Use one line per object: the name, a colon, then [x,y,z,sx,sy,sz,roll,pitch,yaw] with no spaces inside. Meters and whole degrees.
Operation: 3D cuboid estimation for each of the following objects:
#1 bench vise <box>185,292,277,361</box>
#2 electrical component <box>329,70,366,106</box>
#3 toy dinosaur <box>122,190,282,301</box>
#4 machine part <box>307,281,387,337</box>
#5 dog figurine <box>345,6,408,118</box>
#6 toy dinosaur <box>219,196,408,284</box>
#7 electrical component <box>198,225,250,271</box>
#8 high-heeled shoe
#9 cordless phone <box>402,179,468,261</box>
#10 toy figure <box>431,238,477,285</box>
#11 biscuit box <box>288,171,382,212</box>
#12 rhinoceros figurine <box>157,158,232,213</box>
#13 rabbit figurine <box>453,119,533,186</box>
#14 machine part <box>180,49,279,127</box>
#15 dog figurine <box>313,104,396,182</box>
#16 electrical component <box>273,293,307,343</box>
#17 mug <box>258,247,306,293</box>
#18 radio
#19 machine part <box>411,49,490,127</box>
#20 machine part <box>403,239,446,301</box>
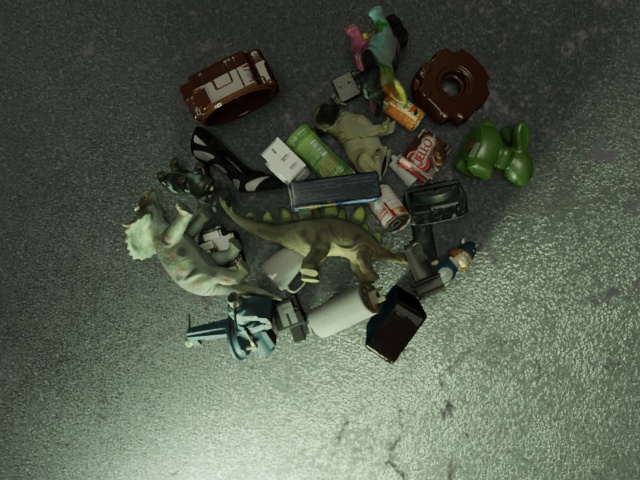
bench vise: [-0.213,0.207,1.248,0.241,0.223,0.129,-11,58,12]
electrical component: [0.069,-0.361,1.283,0.102,0.045,0.078,-20,91,4]
toy dinosaur: [-0.289,0.047,1.229,0.192,0.131,0.404,-40,93,17]
machine part: [0.056,0.162,1.243,0.243,0.079,0.079,-32,89,37]
dog figurine: [0.143,-0.386,1.201,0.108,0.191,0.219,-19,81,35]
toy dinosaur: [-0.003,-0.004,1.240,0.471,0.105,0.198,9,69,-16]
electrical component: [-0.244,0.033,1.306,0.115,0.058,0.134,-17,90,2]
high-heeled shoe: [-0.197,-0.193,1.267,0.249,0.086,0.145,6,113,24]
cordless phone: [0.280,-0.042,1.270,0.147,0.089,0.184,-11,102,3]
toy figure: [0.312,0.060,1.273,0.154,0.058,0.064,-38,133,4]
biscuit box: [0.034,-0.106,1.193,0.203,0.059,0.062,-8,86,-9]
rhinoceros figurine: [-0.297,-0.124,1.272,0.191,0.112,0.073,19,53,24]
rabbit figurine: [0.420,-0.195,1.247,0.170,0.121,0.159,24,86,-15]
machine part: [-0.200,-0.339,1.223,0.201,0.201,0.087,-26,94,4]
dog figurine: [0.069,-0.227,1.271,0.191,0.121,0.172,11,89,17]
electrical component: [-0.072,0.194,1.304,0.075,0.048,0.119,-17,89,5]
mug: [-0.074,0.066,1.285,0.109,0.081,0.107,44,82,6]
radio: [0.164,0.182,1.198,0.073,0.229,0.131,34,96,4]
machine part: [0.306,-0.355,1.246,0.179,0.056,0.179,1,82,-7]
machine part: [0.233,0.066,1.242,0.084,0.039,0.139,-24,81,27]
